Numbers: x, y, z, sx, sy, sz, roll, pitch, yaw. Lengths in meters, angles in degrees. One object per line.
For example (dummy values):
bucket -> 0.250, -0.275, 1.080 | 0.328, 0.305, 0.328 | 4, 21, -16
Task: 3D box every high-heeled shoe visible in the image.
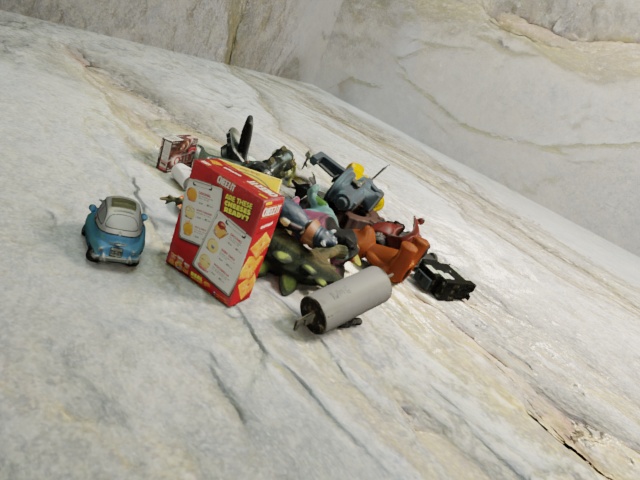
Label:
high-heeled shoe -> -0.011, -0.072, 1.480 | 0.249, 0.086, 0.145 | 61, 9, 33

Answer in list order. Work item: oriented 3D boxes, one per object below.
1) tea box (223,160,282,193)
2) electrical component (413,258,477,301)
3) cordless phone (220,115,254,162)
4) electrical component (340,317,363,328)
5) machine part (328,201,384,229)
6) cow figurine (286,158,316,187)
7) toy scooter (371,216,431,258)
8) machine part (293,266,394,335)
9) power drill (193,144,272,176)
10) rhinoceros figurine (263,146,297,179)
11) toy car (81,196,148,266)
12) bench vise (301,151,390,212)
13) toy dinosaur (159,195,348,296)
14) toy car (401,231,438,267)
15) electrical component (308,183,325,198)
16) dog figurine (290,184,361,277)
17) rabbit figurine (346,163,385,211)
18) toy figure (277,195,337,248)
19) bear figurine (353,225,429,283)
tea box -> -0.190, -0.124, 1.333 | 0.170, 0.098, 0.068 | 17, -16, -11
electrical component -> 0.304, 0.100, 1.350 | 0.134, 0.058, 0.115 | 8, 24, -30
cordless phone -> -0.234, -0.307, 1.597 | 0.089, 0.184, 0.147 | 9, 41, -19
electrical component -> 0.033, 0.146, 1.038 | 0.094, 0.021, 0.063 | 7, 27, -33
machine part -> 0.098, -0.065, 1.544 | 0.179, 0.056, 0.179 | 18, 21, -7
cow figurine -> -0.055, -0.210, 1.720 | 0.098, 0.068, 0.167 | 22, 24, -16
toy scooter -> 0.210, -0.017, 1.417 | 0.184, 0.075, 0.135 | 10, 49, 25
machine part -> 0.050, 0.109, 0.995 | 0.243, 0.079, 0.079 | -20, 44, -35
power drill -> -0.238, -0.202, 1.458 | 0.207, 0.086, 0.232 | 7, 7, -12
rhinoceros figurine -> -0.134, -0.229, 1.653 | 0.073, 0.112, 0.190 | 50, 34, -13
toy car -> -0.364, -0.026, 0.960 | 0.109, 0.102, 0.162 | 10, 22, -24
bench vise -> 0.064, -0.175, 1.514 | 0.241, 0.128, 0.224 | 41, 44, 6
toy dinosaur -> -0.105, 0.007, 1.122 | 0.472, 0.105, 0.198 | 26, 23, 11
toy car -> 0.250, 0.024, 1.480 | 0.073, 0.056, 0.202 | 13, 24, -37
electrical component -> -0.003, -0.135, 1.622 | 0.102, 0.045, 0.078 | 26, 23, -1
dog figurine -> -0.003, -0.004, 1.252 | 0.108, 0.191, 0.219 | -31, 84, -42
rabbit figurine -> 0.145, -0.144, 1.702 | 0.173, 0.122, 0.162 | 31, 17, -32
toy figure -> -0.033, -0.031, 1.087 | 0.154, 0.064, 0.057 | 38, -21, 5
bear figurine -> 0.144, 0.014, 1.313 | 0.196, 0.132, 0.120 | 38, 25, 22
